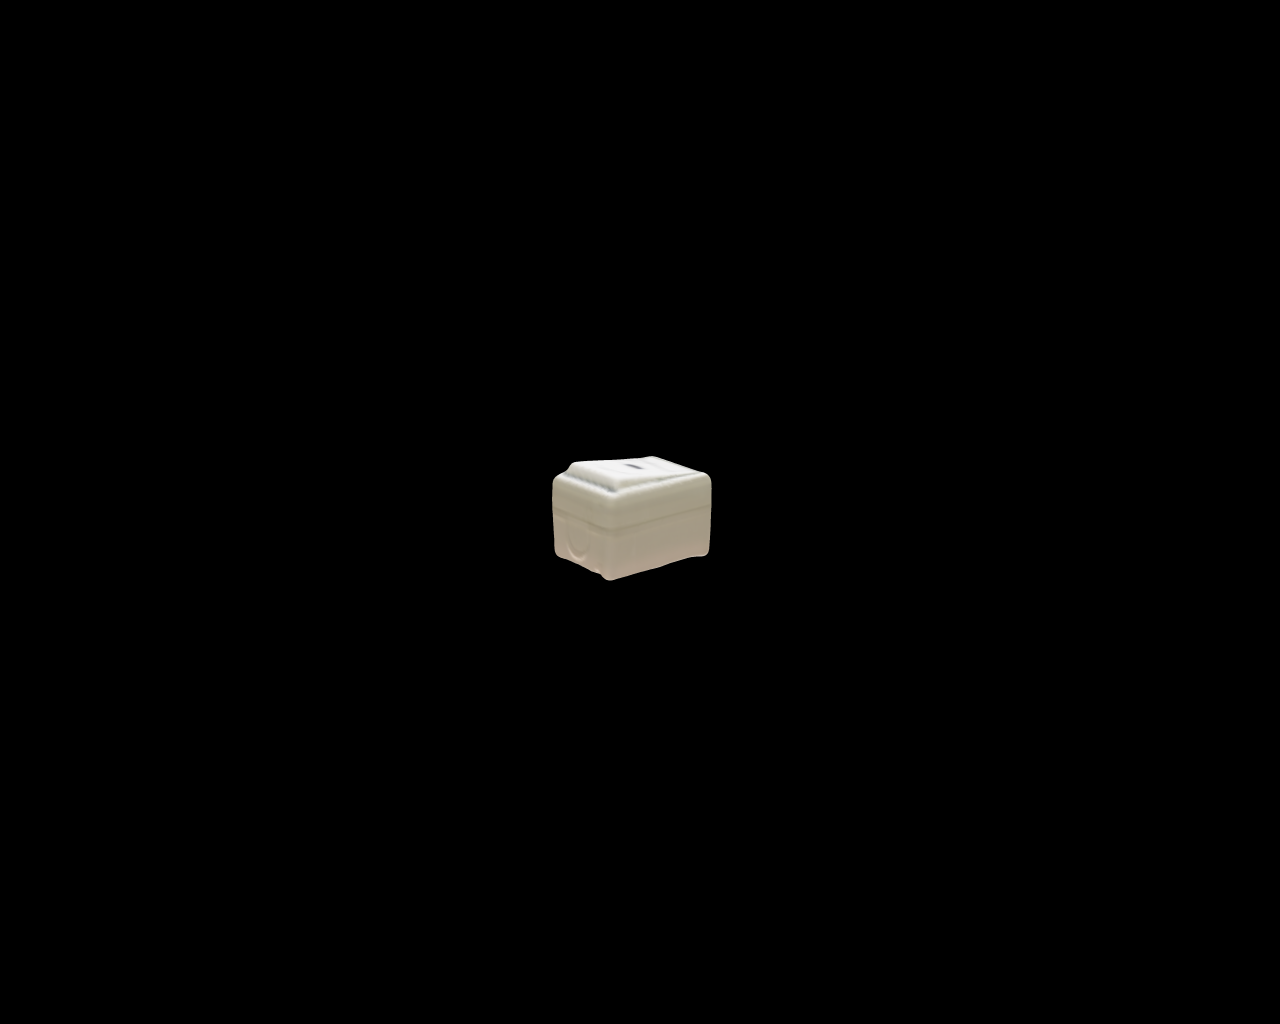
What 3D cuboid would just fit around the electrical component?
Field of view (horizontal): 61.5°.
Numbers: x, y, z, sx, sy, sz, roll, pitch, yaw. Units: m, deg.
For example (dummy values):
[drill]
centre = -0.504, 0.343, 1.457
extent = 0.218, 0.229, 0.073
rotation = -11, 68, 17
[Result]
[electrical component]
centre = 0.001, -0.003, 0.650
extent = 0.096, 0.061, 0.062
rotation = -14, 22, -36
